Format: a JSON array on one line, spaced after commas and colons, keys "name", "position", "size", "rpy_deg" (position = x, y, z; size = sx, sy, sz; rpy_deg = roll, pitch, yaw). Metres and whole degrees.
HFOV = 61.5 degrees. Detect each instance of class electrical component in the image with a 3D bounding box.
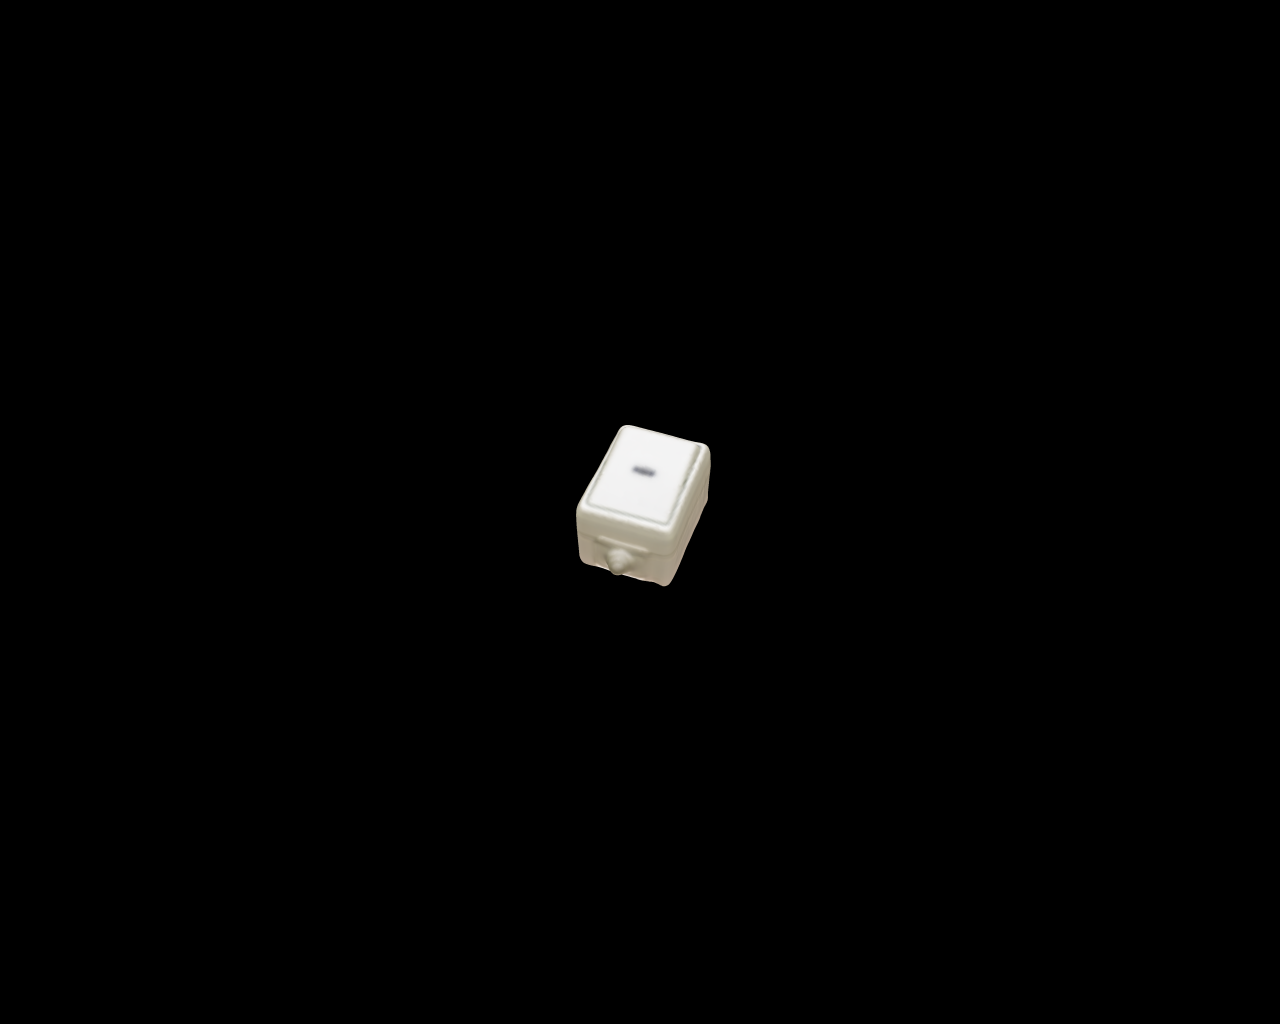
[{"name": "electrical component", "position": [0.001, -0.003, 0.650], "size": [0.062, 0.096, 0.061], "rpy_deg": [16, -39, 13]}]
